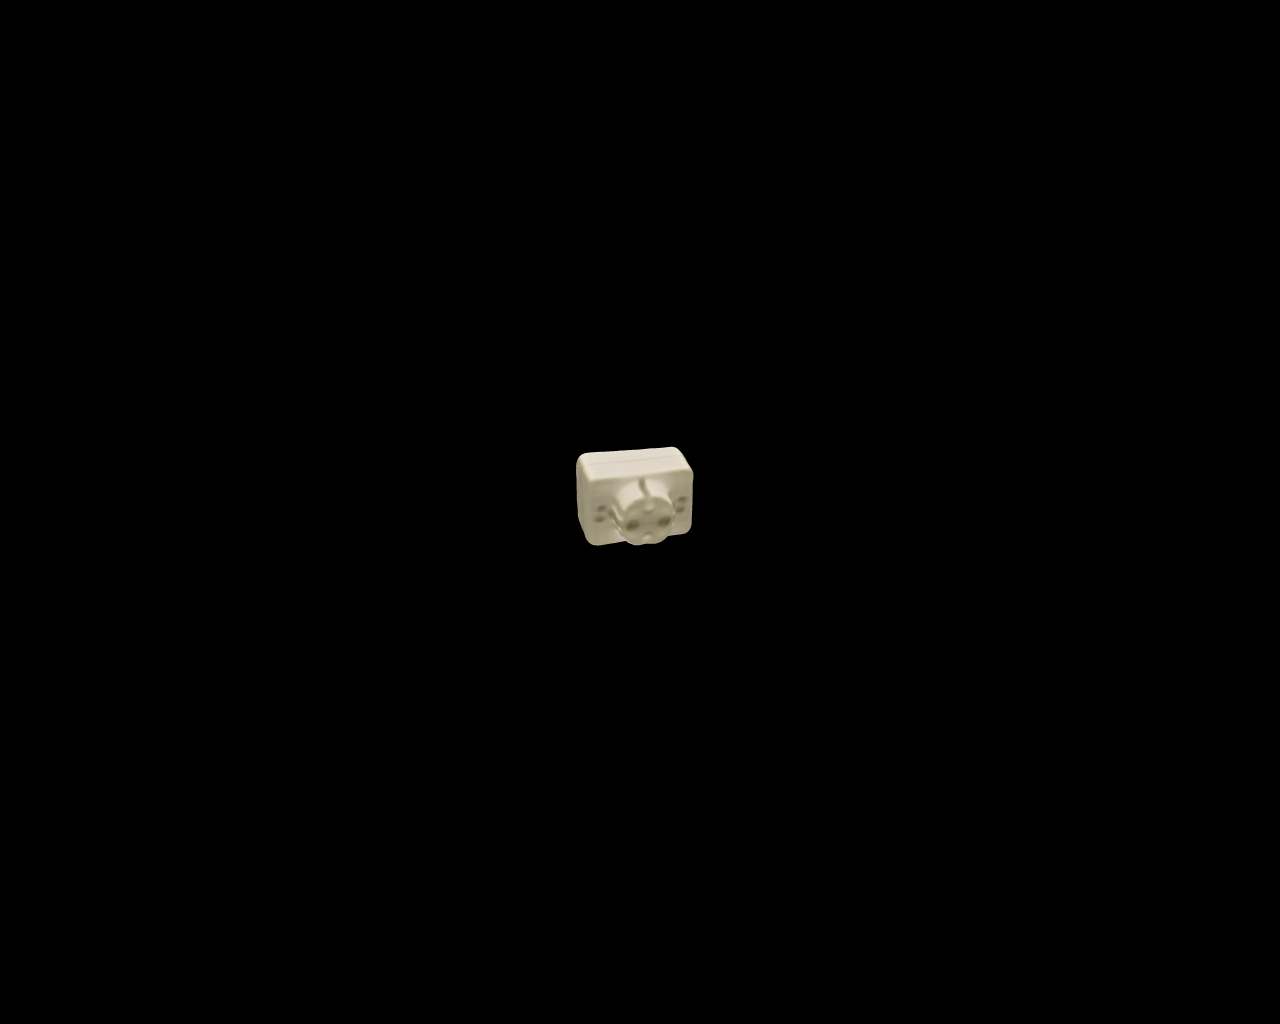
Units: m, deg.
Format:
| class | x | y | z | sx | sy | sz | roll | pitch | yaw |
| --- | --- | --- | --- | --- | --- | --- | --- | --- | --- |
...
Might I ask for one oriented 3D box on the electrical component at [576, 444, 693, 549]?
| class | x | y | z | sx | sy | sz | roll | pitch | yaw |
| --- | --- | --- | --- | --- | --- | --- | --- | --- | --- |
| electrical component | 0.001 | -0.003 | 0.650 | 0.066 | 0.047 | 0.077 | -6 | 28 | -12 |
